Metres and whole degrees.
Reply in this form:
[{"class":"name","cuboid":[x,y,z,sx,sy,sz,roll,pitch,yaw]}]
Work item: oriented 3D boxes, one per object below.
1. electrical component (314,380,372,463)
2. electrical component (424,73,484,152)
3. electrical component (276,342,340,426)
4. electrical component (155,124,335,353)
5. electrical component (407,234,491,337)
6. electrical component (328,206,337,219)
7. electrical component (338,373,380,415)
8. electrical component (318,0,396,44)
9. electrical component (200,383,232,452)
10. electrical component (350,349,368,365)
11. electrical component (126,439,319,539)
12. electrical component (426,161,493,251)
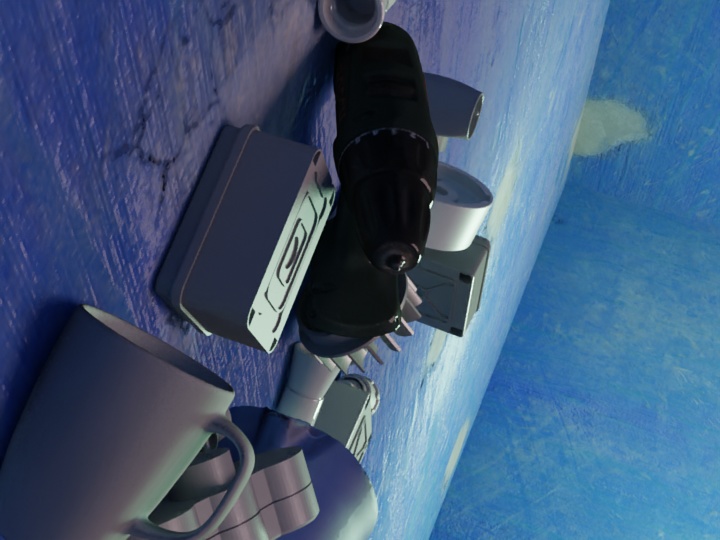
[{"class":"electrical component","cuboid":[-0.032,0.174,1.027,0.108,0.056,0.108,87,24,-58]},{"class":"electrical component","cuboid":[0.063,-0.130,0.956,0.043,0.077,0.079,-50,156,-59]},{"class":"electrical component","cuboid":[-0.045,0.099,0.907,0.044,0.044,0.065,-16,128,-75]},{"class":"electrical component","cuboid":[-0.064,-0.018,0.620,0.078,0.057,0.113,70,40,-71]},{"class":"electrical component","cuboid":[0.073,0.004,1.119,0.108,0.109,0.056,93,22,-50]},{"class":"electrical component","cuboid":[0.001,-0.052,0.889,0.065,0.044,0.044,-58,162,-32]},{"class":"electrical component","cuboid":[-0.009,0.126,1.093,0.062,0.048,0.048,50,59,-68]},{"class":"electrical component","cuboid":[0.002,-0.181,0.715,0.065,0.044,0.044,-60,164,-58]},{"class":"electrical component","cuboid":[-0.101,0.092,0.626,0.079,0.044,0.077,-33,142,-50]},{"class":"electrical component","cuboid":[-0.012,0.064,0.991,0.081,0.043,0.043,-52,157,-57]},{"class":"electrical component","cuboid":[-0.082,0.117,0.570,0.138,0.052,0.073,-18,93,-53]},{"class":"electrical component","cuboid":[0.064,-0.058,1.007,0.108,0.108,0.060,-46,158,-63]}]
